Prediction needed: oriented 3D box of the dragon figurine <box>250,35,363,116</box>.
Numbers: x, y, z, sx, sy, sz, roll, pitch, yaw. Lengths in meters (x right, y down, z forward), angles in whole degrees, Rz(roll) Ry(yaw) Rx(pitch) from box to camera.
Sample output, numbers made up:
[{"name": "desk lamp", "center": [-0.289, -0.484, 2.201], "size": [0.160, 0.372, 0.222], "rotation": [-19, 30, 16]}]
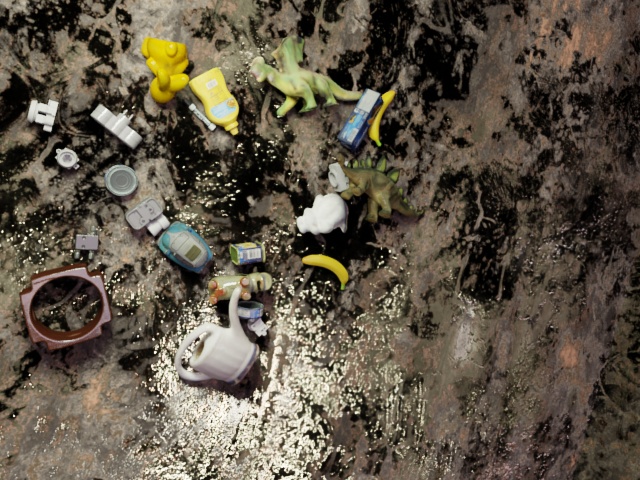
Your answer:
[{"name": "dragon figurine", "center": [-0.044, -0.516, 1.591], "size": [0.415, 0.121, 0.241], "rotation": [-23, 99, -38]}]

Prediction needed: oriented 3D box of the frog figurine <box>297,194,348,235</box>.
[{"name": "frog figurine", "center": [0.005, -0.083, 1.648], "size": [0.159, 0.120, 0.140], "rotation": [-2, 64, -17]}]

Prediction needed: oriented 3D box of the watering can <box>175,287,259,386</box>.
[{"name": "watering can", "center": [-0.274, 0.305, 1.525], "size": [0.222, 0.106, 0.345], "rotation": [34, 105, -29]}]
